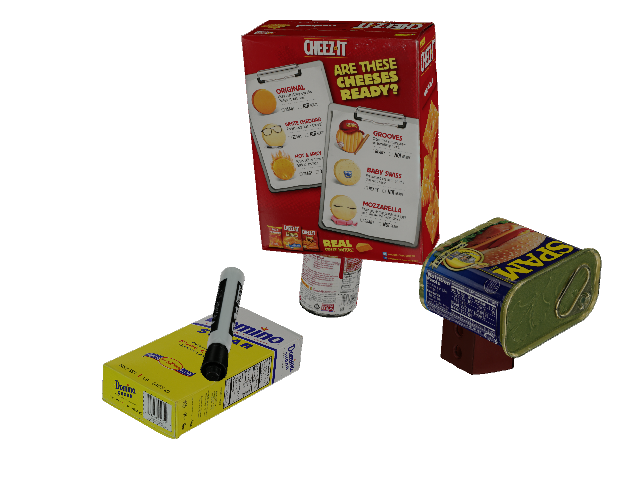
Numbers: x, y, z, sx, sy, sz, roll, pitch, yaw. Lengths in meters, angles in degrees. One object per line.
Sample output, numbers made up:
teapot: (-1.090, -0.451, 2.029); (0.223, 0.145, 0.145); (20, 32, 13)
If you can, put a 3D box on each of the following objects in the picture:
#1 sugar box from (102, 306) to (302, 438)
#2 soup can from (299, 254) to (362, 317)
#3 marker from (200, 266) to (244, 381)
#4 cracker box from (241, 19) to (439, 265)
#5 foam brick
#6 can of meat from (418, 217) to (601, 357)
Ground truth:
sugar box: (-0.106, 0.116, 0.991); (0.093, 0.048, 0.175); (22, 30, 31)
soup can: (0.013, 0.027, 1.198); (0.068, 0.102, 0.068); (5, 27, -3)
marker: (-0.072, 0.061, 0.786); (0.020, 0.020, 0.121); (0, 33, 3)
cracker box: (0.023, -0.091, 0.982); (0.164, 0.214, 0.072); (5, 27, 19)
foam brick: (0.151, 0.081, 1.012); (0.051, 0.078, 0.053); (-8, 18, -30)
can of meat: (0.132, 0.029, 0.752); (0.101, 0.057, 0.084); (-23, 32, -34)
